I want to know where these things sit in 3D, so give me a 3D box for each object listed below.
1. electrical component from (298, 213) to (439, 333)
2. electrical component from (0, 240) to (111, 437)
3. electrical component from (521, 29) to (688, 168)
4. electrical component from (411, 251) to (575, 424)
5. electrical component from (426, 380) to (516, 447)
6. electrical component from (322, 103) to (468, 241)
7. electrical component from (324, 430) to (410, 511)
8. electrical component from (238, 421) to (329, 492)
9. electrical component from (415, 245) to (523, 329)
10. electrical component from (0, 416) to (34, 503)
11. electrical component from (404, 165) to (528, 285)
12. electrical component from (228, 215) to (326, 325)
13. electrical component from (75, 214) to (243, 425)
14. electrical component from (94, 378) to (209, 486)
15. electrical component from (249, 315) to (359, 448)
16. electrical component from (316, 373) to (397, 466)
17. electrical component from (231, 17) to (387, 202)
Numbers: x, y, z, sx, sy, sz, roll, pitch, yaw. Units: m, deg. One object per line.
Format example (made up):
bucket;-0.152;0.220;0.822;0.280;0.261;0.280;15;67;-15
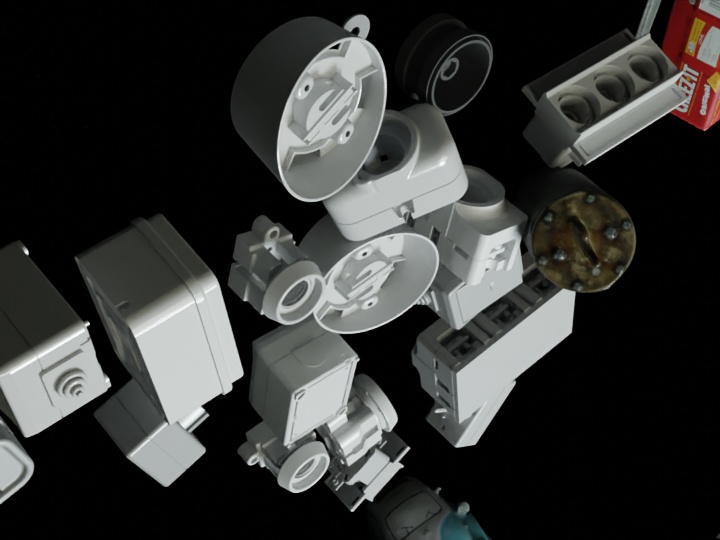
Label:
electrical component;0.000;0.000;0.788;0.099;0.064;0.099;-31;144;-26
electrical component;-0.183;0.043;0.582;0.061;0.096;0.061;-32;145;-24
electrical component;0.195;-0.136;0.877;0.121;0.078;0.063;-31;167;-25
electrical component;0.125;0.058;1.005;0.150;0.062;0.089;-36;146;-19
electrical component;0.100;0.130;1.066;0.076;0.047;0.083;5;121;-52
electrical component;0.018;-0.068;0.723;0.095;0.053;0.059;-23;148;5
electrical component;0.002;0.179;1.006;0.081;0.042;0.064;-48;147;-2
electrical component;-0.058;0.149;0.888;0.066;0.055;0.048;-33;145;-23
electrical component;0.086;0.003;0.899;0.096;0.061;0.061;-40;147;-13
electrical component;-0.247;0.117;0.620;0.095;0.059;0.053;-39;147;-14
electrical component;0.076;-0.041;0.812;0.050;0.089;0.055;-22;140;-36
electrical component;-0.056;0.005;0.733;0.048;0.055;0.066;-19;138;-38
electrical component;-0.121;0.031;0.663;0.057;0.078;0.113;-32;145;-20
electrical component;-0.132;0.101;0.753;0.077;0.047;0.065;-42;148;-9
electrical component;-0.048;0.086;0.833;0.062;0.061;0.096;-29;152;-28
electrical component;-0.005;0.126;0.927;0.057;0.058;0.078;-35;146;-15
electrical component;-0.027;-0.099;0.648;0.099;0.064;0.099;-31;145;-25
